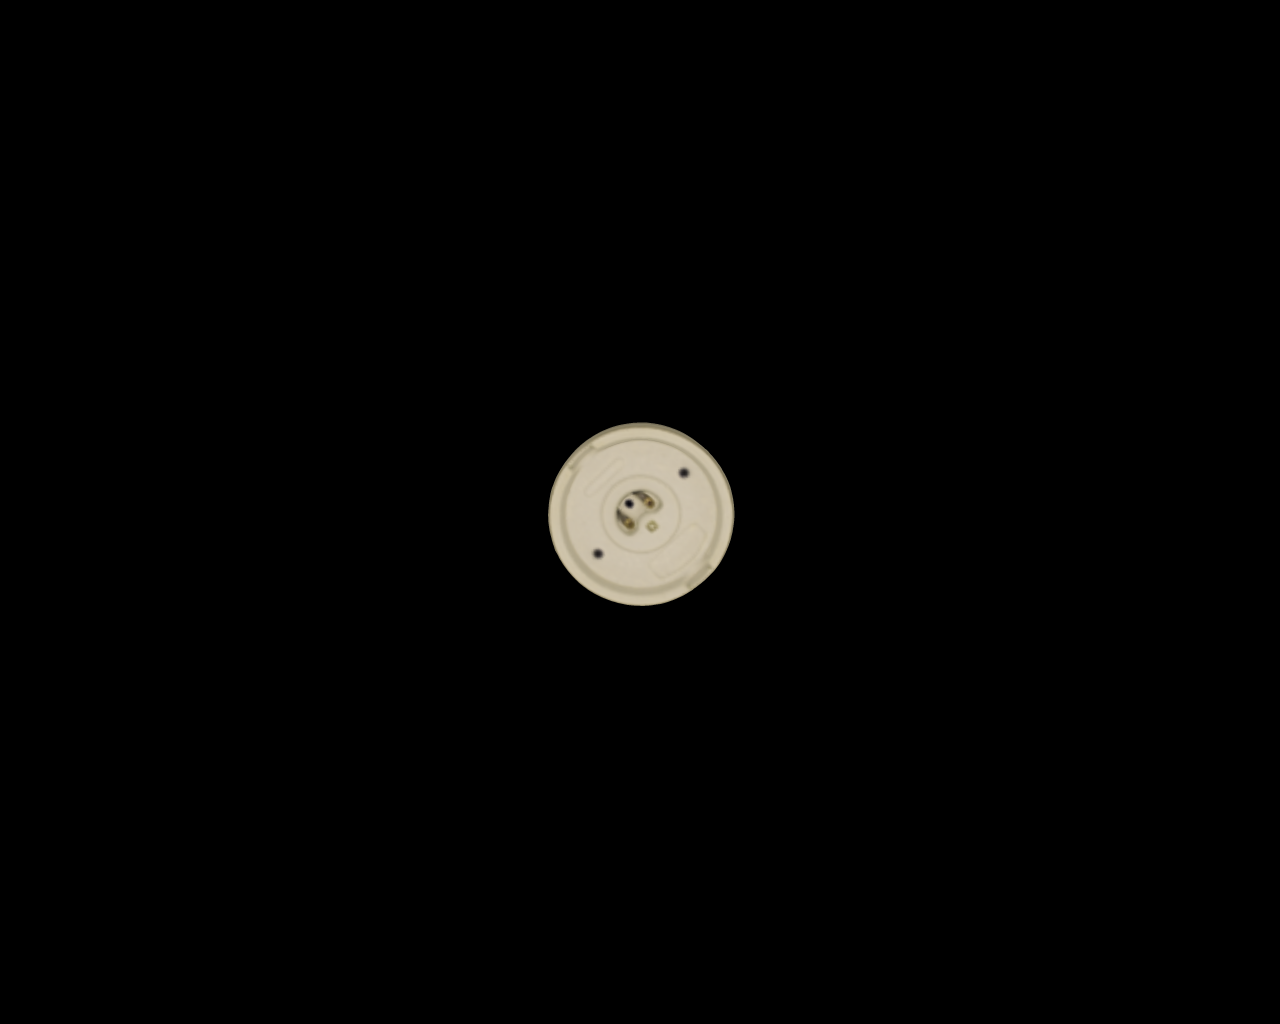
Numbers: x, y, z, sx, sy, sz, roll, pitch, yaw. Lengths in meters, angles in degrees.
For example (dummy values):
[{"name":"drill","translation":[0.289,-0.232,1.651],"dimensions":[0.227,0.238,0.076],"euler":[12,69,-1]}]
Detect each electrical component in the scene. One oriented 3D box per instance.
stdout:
[{"name":"electrical component","translation":[0.001,-0.003,0.650],"dimensions":[0.108,0.108,0.060],"euler":[0,12,0]}]
